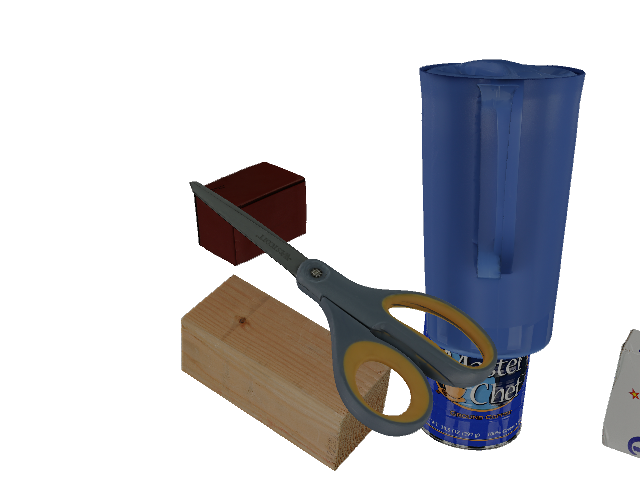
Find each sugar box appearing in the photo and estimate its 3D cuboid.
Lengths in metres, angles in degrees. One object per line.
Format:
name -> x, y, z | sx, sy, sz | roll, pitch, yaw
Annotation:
sugar box -> 0.309, 0.139, 0.807 | 0.176, 0.093, 0.048 | 15, 27, 22

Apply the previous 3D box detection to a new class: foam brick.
foam brick -> -0.056, -0.024, 0.870 | 0.078, 0.051, 0.053 | -25, 36, -34

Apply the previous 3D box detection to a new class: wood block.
wood block -> -0.039, 0.135, 1.121 | 0.206, 0.090, 0.090 | 30, 48, 23

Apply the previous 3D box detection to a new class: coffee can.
coffee can -> 0.146, 0.110, 1.006 | 0.103, 0.140, 0.103 | 2, 25, -1

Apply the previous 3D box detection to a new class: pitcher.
pitcher -> 0.144, -0.026, 0.887 | 0.149, 0.243, 0.145 | -10, 17, -34

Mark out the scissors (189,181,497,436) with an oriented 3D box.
scissors -> -0.005, 0.037, 0.574 | 0.202, 0.096, 0.016 | 24, -38, 12
